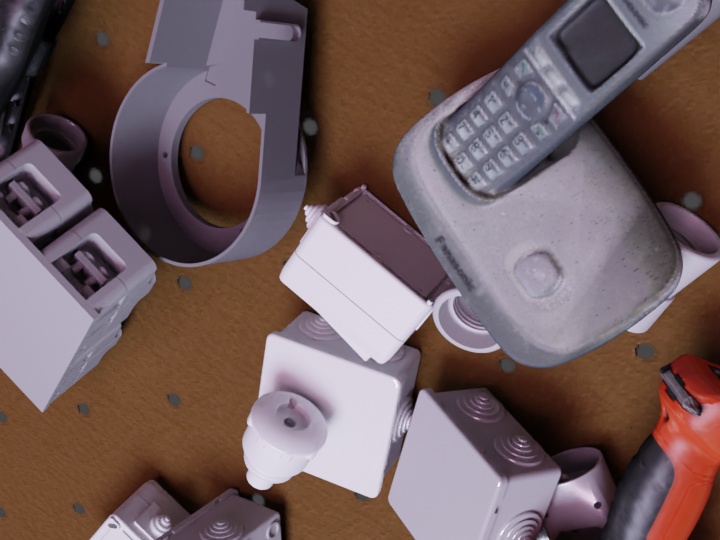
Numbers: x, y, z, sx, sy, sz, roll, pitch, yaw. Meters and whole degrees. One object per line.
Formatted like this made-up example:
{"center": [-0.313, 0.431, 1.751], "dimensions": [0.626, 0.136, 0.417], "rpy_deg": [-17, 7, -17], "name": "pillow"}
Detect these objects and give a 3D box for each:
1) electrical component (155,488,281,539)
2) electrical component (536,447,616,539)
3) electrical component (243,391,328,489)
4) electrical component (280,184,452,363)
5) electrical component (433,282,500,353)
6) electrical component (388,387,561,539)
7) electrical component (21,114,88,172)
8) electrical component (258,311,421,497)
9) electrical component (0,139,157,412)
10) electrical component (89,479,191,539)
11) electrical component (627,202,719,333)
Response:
{"center": [-0.096, 0.213, 0.738], "dimensions": [0.048, 0.100, 0.099], "rpy_deg": [13, 116, 33], "name": "electrical component"}
{"center": [0.122, 0.154, 0.648], "dimensions": [0.079, 0.043, 0.077], "rpy_deg": [-18, 102, 29], "name": "electrical component"}
{"center": [-0.051, 0.107, 0.648], "dimensions": [0.048, 0.048, 0.062], "rpy_deg": [34, 127, 8], "name": "electrical component"}
{"center": [0.000, 0.000, 0.629], "dimensions": [0.096, 0.062, 0.061], "rpy_deg": [40, 121, 5], "name": "electrical component"}
{"center": [0.072, 0.009, 0.598], "dimensions": [0.044, 0.065, 0.044], "rpy_deg": [15, 133, 17], "name": "electrical component"}
{"center": [0.067, 0.127, 0.637], "dimensions": [0.099, 0.048, 0.099], "rpy_deg": [48, 132, 48], "name": "electrical component"}
{"center": [-0.205, -0.073, 0.706], "dimensions": [0.040, 0.040, 0.046], "rpy_deg": [38, 126, 6], "name": "electrical component"}
{"center": [-0.014, 0.082, 0.676], "dimensions": [0.100, 0.048, 0.099], "rpy_deg": [18, 117, 17], "name": "electrical component"}
{"center": [-0.202, 0.008, 0.687], "dimensions": [0.105, 0.060, 0.186], "rpy_deg": [47, 146, 0], "name": "electrical component"}
{"center": [-0.157, 0.200, 0.780], "dimensions": [0.062, 0.061, 0.096], "rpy_deg": [43, 121, 3], "name": "electrical component"}
{"center": [0.156, 0.002, 0.573], "dimensions": [0.044, 0.044, 0.065], "rpy_deg": [36, 126, 7], "name": "electrical component"}
